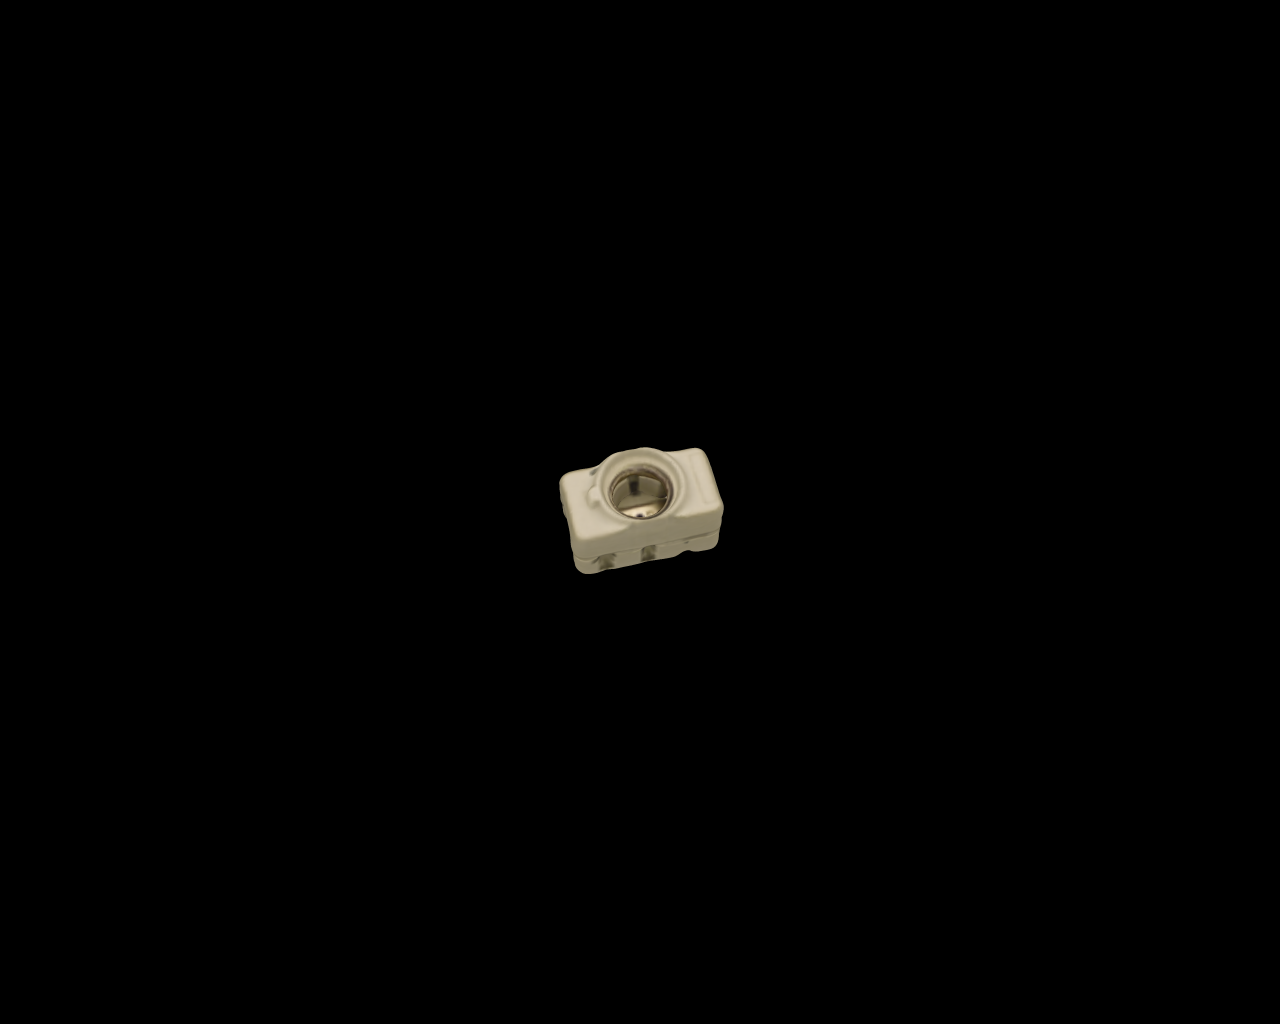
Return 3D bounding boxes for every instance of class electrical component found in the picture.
[{"bbox_3d":[0.001,-0.003,0.650,0.089,0.050,0.055,-11,-29,-6],"label":"electrical component"}]
